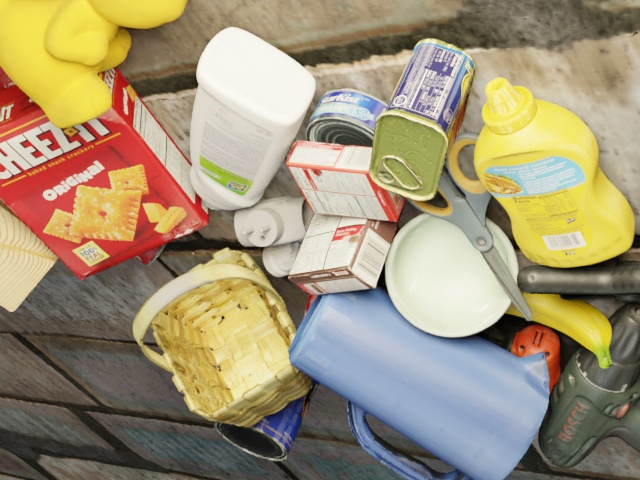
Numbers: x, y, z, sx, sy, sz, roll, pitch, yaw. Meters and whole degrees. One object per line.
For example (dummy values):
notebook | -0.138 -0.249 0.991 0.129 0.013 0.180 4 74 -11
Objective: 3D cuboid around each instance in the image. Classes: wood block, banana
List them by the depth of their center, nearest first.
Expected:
banana | 0.201 0.065 1.031 0.198 0.069 0.037 20 115 31
wood block | -0.359 -0.012 1.217 0.090 0.090 0.206 40 -176 -23

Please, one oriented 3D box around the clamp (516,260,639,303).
clamp | 0.259 0.036 0.924 0.172 0.039 0.120 -7 176 40

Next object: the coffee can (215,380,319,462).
coffee can | -0.061 0.200 1.381 0.103 0.140 0.103 20 151 11

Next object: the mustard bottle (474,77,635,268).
mustard bottle | 0.177 -0.056 0.852 0.096 0.058 0.191 -7 138 34

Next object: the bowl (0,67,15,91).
bowl | -0.337 -0.183 1.059 0.162 0.055 0.162 19 151 11

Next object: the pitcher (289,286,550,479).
pitcher | 0.090 0.140 1.059 0.243 0.149 0.145 29 157 -2

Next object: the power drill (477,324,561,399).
power drill | 0.174 0.139 1.183 0.188 0.057 0.184 12 145 18

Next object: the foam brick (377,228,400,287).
foam brick | 0.034 0.008 1.078 0.078 0.053 0.051 22 152 8

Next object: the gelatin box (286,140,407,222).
gelatin box | 0.023 -0.052 0.940 0.089 0.030 0.073 8 149 29

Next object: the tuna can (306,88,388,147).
tuna can | 0.031 -0.092 0.936 0.086 0.033 0.086 19 151 11

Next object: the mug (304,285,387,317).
mug | 0.038 0.087 1.181 0.082 0.093 0.117 10 169 18

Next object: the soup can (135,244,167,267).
soup can | -0.219 -0.026 1.211 0.102 0.068 0.069 35 150 -14

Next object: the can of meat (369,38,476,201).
can of meat | 0.082 -0.094 0.839 0.057 0.084 0.102 20 151 9

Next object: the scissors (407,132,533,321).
scissors | 0.151 -0.016 0.928 0.201 0.016 0.096 42 120 -15

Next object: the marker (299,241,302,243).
marker | -0.007 0.001 1.136 0.121 0.020 0.020 32 151 -12

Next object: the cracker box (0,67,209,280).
cracker box | -0.233 -0.069 1.076 0.164 0.072 0.213 -22 134 14

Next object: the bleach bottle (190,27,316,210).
bleach bottle | -0.083 -0.093 0.999 0.102 0.068 0.251 31 154 -3

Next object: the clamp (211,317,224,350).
clamp | -0.152 0.134 1.453 0.165 0.036 0.210 20 149 13

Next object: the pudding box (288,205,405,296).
pudding box | 0.027 -0.006 0.999 0.039 0.113 0.090 39 150 -29
